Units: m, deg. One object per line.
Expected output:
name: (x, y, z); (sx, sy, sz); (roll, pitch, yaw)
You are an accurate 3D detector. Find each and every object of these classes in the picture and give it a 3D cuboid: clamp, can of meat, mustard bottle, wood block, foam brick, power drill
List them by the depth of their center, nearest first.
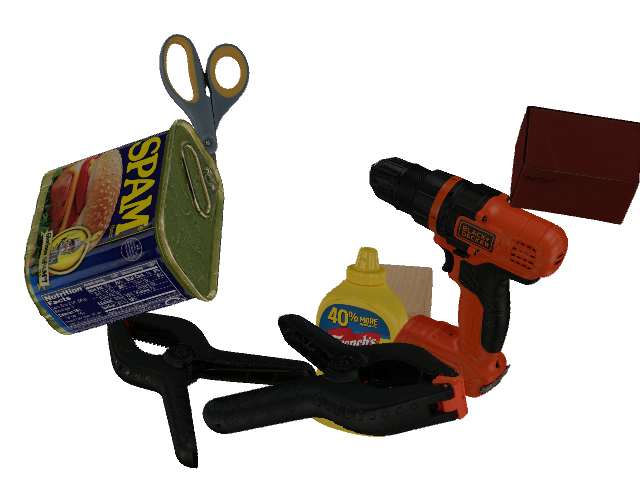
can of meat: (-0.101, -0.006, 0.557); (0.084, 0.102, 0.057); (-17, -47, 16)
clamp: (0.009, 0.099, 0.702); (0.172, 0.039, 0.120); (7, 40, 38)
foam brick: (0.171, -0.051, 0.718); (0.078, 0.051, 0.053); (10, -30, 4)
power drill: (0.112, 0.032, 0.932); (0.185, 0.188, 0.057); (28, 41, 28)
clamp: (-0.119, 0.116, 0.997); (0.164, 0.036, 0.210); (-23, 42, -37)
mustard bottle: (0.042, 0.101, 1.102); (0.096, 0.192, 0.058); (11, 15, 26)
wood block: (0.091, 0.108, 1.386); (0.091, 0.090, 0.206); (4, 19, 10)

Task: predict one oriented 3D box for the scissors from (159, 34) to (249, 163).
scissors: (-0.093, -0.103, 1.012); (0.096, 0.202, 0.016); (-19, -2, -25)
